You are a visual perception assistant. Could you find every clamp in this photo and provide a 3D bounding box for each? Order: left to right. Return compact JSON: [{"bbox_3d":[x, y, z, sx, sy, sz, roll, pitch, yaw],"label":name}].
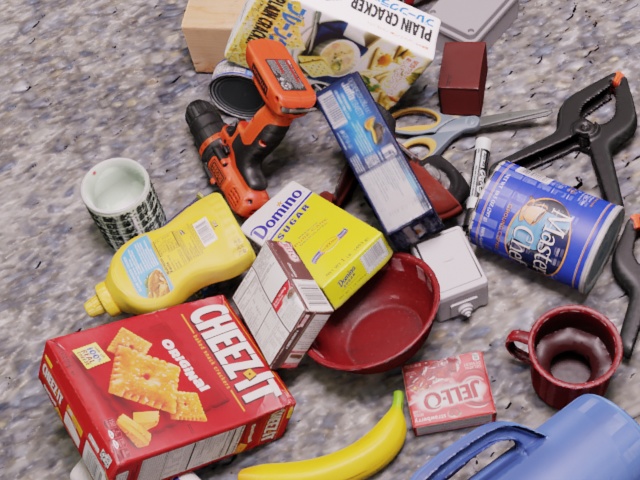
[{"bbox_3d":[0.305,-0.121,1.268,0.165,0.036,0.209,15,59,25],"label":"clamp"},{"bbox_3d":[0.355,0.052,1.155,0.120,0.039,0.171,-15,54,-7],"label":"clamp"}]

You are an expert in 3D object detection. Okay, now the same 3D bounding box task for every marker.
[{"bbox_3d":[0.185,-0.064,1.254,0.020,0.020,0.121,7,68,13],"label":"marker"}]

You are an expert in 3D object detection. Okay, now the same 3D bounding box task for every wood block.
[{"bbox_3d":[-0.063,-0.277,1.389,0.206,0.091,0.090,4,59,11],"label":"wood block"}]

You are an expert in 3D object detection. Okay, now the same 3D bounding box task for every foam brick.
[{"bbox_3d":[0.178,-0.201,1.328,0.053,0.051,0.078,4,59,16],"label":"foam brick"}]

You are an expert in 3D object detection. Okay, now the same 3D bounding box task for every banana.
[{"bbox_3d":[0.014,0.228,1.106,0.197,0.037,0.070,-25,41,-8],"label":"banana"}]

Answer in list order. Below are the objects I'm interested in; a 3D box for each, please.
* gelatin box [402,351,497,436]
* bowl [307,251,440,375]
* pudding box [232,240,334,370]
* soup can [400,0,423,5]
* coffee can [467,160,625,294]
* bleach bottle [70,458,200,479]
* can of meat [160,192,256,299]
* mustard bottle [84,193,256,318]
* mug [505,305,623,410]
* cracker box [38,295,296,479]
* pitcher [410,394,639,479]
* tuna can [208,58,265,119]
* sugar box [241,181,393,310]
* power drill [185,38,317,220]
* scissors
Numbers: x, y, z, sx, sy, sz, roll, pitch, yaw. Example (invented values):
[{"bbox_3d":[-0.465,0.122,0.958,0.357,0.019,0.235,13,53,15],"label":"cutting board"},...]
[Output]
[{"bbox_3d":[0.136,0.162,1.128,0.089,0.030,0.073,-10,58,3],"label":"gelatin box"},{"bbox_3d":[0.061,0.089,1.153,0.162,0.055,0.162,-17,42,16],"label":"bowl"},{"bbox_3d":[-0.042,0.068,1.139,0.039,0.090,0.113,7,37,-37],"label":"pudding box"},{"bbox_3d":[0.143,-0.357,1.418,0.102,0.068,0.068,-22,58,-5],"label":"soup can"},{"bbox_3d":[0.248,-0.015,1.174,0.140,0.103,0.102,25,66,22],"label":"coffee can"},{"bbox_3d":[-0.133,0.287,1.077,0.251,0.068,0.102,34,69,23],"label":"bleach bottle"},{"bbox_3d":[-0.140,0.008,1.249,0.084,0.057,0.102,-41,61,-13],"label":"can of meat"},{"bbox_3d":[-0.173,0.031,1.178,0.191,0.058,0.096,-29,63,-3],"label":"mustard bottle"},{"bbox_3d":[0.249,0.123,1.103,0.117,0.081,0.093,14,62,17],"label":"mug"},{"bbox_3d":[-0.157,0.154,1.102,0.213,0.072,0.164,-14,53,-35],"label":"cracker box"},{"bbox_3d":[0.196,0.247,1.004,0.242,0.149,0.145,-36,59,-16],"label":"pitcher"},{"bbox_3d":[-0.096,-0.192,1.346,0.086,0.086,0.033,7,59,13],"label":"tuna can"},{"bbox_3d":[-0.008,0.001,1.204,0.093,0.048,0.176,-42,43,-14],"label":"sugar box"},{"bbox_3d":[-0.087,-0.145,1.266,0.057,0.188,0.184,-10,57,-38],"label":"power drill"},{"bbox_3d":[0.174,-0.124,1.294,0.202,0.016,0.096,6,65,19],"label":"scissors"}]
